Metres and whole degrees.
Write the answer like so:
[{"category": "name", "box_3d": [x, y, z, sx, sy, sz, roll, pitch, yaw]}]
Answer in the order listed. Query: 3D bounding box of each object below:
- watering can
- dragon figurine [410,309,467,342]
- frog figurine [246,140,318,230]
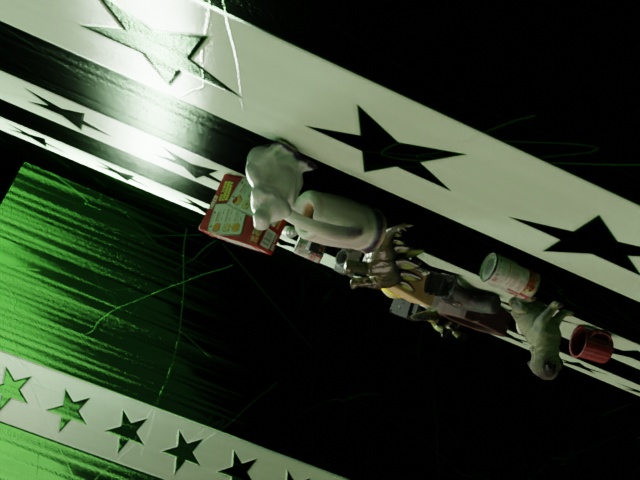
[{"category": "watering can", "box_3d": [0.003, -0.055, 1.096, 0.224, 0.103, 0.351, 12, -168, -23]}, {"category": "dragon figurine", "box_3d": [0.431, 0.270, 1.929, 0.408, 0.122, 0.245, 17, -174, -31]}, {"category": "frog figurine", "box_3d": [-0.091, -0.093, 0.945, 0.123, 0.161, 0.135, 19, 170, 22]}]
